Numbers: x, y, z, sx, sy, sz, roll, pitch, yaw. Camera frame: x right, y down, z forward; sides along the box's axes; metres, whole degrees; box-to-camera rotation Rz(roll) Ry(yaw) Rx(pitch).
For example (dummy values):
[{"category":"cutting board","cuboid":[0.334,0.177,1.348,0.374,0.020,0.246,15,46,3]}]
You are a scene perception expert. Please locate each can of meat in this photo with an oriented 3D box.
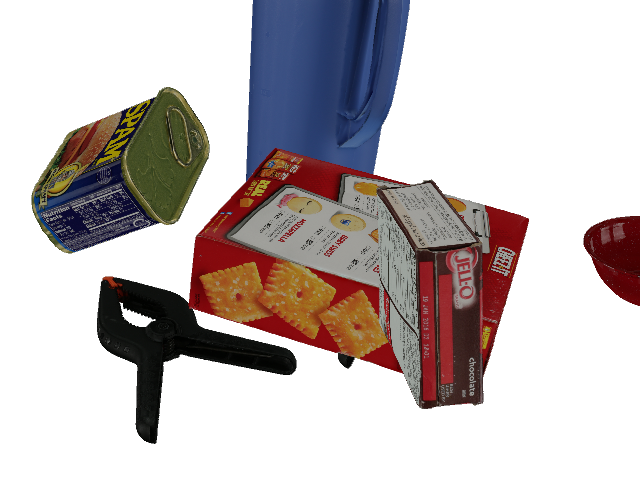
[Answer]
[{"category":"can of meat","cuboid":[-0.130,-0.044,0.693,0.084,0.057,0.102,-17,33,26]}]

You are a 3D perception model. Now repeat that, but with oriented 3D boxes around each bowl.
[{"category":"bowl","cuboid":[0.365,0.029,1.158,0.162,0.055,0.162,0,26,0]}]

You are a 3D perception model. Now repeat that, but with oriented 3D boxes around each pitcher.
[{"category":"pitcher","cuboid":[0.004,-0.133,0.903,0.145,0.243,0.149,9,15,11]}]

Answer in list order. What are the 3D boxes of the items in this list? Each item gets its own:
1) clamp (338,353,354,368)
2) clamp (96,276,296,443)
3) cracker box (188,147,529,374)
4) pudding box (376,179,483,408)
[{"category":"clamp","cuboid":[0.079,0.072,1.189,0.120,0.171,0.039,4,-43,-4]},{"category":"clamp","cuboid":[-0.134,0.093,0.993,0.164,0.036,0.210,-17,40,-30]},{"category":"cracker box","cuboid":[0.033,0.017,0.789,0.214,0.072,0.164,17,31,11]},{"category":"pudding box","cuboid":[0.058,0.026,0.580,0.039,0.090,0.113,-5,20,-8]}]
